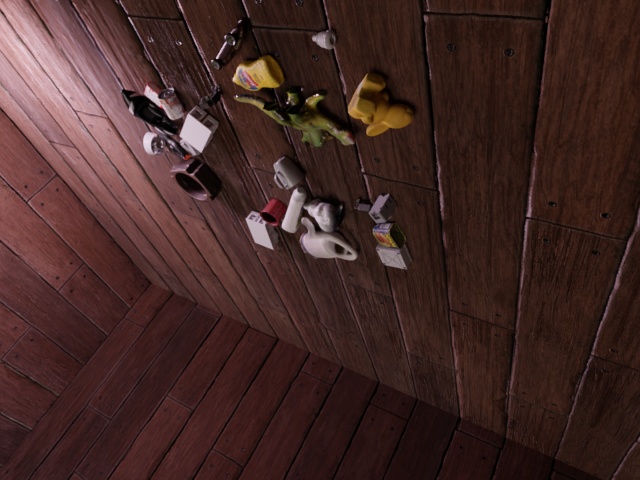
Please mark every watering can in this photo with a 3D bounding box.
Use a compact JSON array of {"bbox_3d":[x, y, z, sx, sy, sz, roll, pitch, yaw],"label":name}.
[{"bbox_3d":[0.001,-0.002,2.111,0.343,0.106,0.223,34,156,-33],"label":"watering can"}]

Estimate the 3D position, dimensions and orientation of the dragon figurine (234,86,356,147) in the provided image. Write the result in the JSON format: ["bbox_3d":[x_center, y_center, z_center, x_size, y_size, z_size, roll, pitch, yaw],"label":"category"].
[{"bbox_3d":[-0.066,-0.368,1.638,0.412,0.124,0.238,17,156,31],"label":"dragon figurine"}]

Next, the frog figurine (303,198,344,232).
[{"bbox_3d":[0.006,-0.099,1.967,0.160,0.124,0.136,13,167,11],"label":"frog figurine"}]
